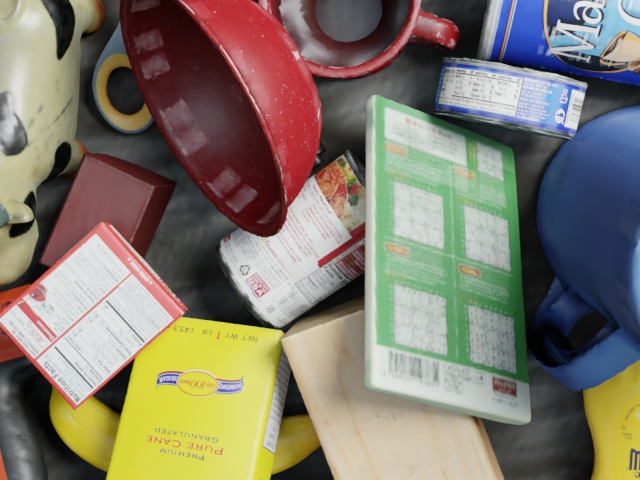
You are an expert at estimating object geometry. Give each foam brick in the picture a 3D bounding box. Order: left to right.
[{"bbox_3d":[-0.135,-0.012,0.680,0.051,0.053,0.078,25,96,5],"label":"foam brick"}]

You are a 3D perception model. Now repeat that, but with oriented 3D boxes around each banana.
[{"bbox_3d":[-0.095,0.127,0.691,0.198,0.037,0.069,12,96,6],"label":"banana"}]

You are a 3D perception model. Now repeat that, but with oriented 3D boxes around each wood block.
[{"bbox_3d":[0.059,0.135,0.646,0.090,0.090,0.206,-21,91,8],"label":"wood block"}]

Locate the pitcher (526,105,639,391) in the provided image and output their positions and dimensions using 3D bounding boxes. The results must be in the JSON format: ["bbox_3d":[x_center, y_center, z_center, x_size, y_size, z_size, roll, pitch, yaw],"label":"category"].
[{"bbox_3d":[0.183,0.008,0.545,0.145,0.242,0.149,-2,98,6],"label":"pitcher"}]

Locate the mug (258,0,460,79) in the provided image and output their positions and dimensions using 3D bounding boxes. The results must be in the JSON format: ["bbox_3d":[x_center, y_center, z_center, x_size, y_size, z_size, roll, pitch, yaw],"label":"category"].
[{"bbox_3d":[0.027,-0.137,0.636,0.117,0.081,0.093,16,95,6],"label":"mug"}]

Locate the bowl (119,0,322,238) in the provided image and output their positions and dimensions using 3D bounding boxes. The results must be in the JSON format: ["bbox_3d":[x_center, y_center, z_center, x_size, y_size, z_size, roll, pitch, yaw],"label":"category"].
[{"bbox_3d":[-0.048,-0.084,0.607,0.055,0.162,0.162,-32,89,-21],"label":"bowl"}]

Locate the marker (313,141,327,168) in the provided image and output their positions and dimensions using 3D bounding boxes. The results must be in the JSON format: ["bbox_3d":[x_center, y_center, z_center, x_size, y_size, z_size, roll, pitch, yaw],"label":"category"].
[{"bbox_3d":[-0.031,-0.100,0.677,0.020,0.020,0.121,-29,90,8],"label":"marker"}]

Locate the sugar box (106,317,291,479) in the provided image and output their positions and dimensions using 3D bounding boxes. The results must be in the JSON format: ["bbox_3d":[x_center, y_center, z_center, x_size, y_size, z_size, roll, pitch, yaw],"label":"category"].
[{"bbox_3d":[-0.078,0.138,0.641,0.093,0.048,0.176,5,69,14],"label":"sugar box"}]

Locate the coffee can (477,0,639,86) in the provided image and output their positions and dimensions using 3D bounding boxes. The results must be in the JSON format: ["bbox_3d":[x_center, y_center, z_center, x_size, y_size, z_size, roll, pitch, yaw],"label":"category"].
[{"bbox_3d":[0.168,-0.142,0.608,0.140,0.102,0.103,11,95,6],"label":"coffee can"}]

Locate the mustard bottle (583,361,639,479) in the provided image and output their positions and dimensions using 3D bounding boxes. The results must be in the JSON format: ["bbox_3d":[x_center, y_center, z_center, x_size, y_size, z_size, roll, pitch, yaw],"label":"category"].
[{"bbox_3d":[0.205,0.162,0.644,0.096,0.058,0.191,4,96,24],"label":"mustard bottle"}]

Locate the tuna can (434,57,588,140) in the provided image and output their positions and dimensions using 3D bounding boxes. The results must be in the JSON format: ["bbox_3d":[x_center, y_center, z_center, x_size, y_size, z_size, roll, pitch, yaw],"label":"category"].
[{"bbox_3d":[0.111,-0.083,0.628,0.086,0.086,0.034,12,97,6],"label":"tuna can"}]

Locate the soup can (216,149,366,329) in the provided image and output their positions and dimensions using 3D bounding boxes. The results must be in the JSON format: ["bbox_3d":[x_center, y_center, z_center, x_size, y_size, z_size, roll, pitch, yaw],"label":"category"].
[{"bbox_3d":[-0.004,0.001,0.656,0.102,0.068,0.068,-35,89,9],"label":"soup can"}]

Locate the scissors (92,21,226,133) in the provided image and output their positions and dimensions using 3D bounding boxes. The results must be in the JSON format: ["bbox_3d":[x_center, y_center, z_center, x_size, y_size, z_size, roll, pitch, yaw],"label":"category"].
[{"bbox_3d":[-0.126,-0.148,0.653,0.096,0.016,0.201,-22,113,19],"label":"scissors"}]

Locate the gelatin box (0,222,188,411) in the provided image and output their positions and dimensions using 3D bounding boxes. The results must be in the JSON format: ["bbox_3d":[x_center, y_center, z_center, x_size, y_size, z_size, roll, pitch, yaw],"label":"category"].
[{"bbox_3d":[-0.136,0.045,0.636,0.089,0.030,0.073,-42,92,-3],"label":"gelatin box"}]

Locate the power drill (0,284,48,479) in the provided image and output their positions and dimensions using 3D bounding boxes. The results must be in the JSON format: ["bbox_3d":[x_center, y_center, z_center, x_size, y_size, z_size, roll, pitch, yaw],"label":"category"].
[{"bbox_3d":[-0.234,0.132,0.677,0.185,0.057,0.187,-16,75,16],"label":"power drill"}]
